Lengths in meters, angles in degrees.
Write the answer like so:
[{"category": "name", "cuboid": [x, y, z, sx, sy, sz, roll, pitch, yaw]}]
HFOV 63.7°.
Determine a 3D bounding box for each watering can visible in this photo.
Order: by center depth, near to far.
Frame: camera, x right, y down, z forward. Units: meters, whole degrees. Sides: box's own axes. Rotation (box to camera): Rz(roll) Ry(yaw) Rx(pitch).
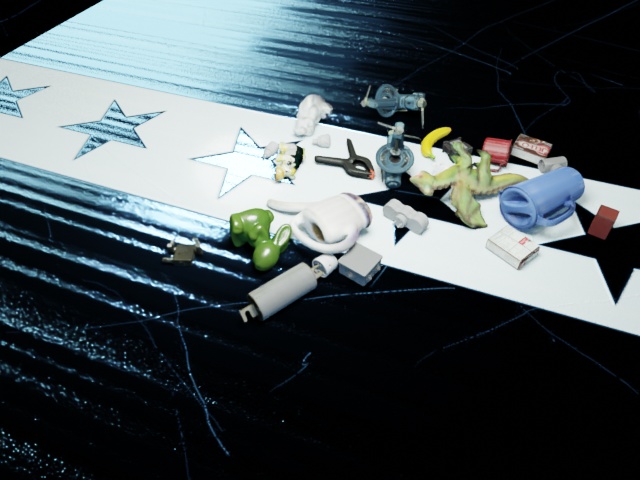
[{"category": "watering can", "cuboid": [0.005, -0.075, 1.485, 0.226, 0.101, 0.353, -25, 40, -22]}]

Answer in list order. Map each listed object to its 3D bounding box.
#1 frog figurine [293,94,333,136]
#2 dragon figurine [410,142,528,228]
[{"category": "frog figurine", "cuboid": [-0.045, -0.442, 1.847, 0.161, 0.121, 0.138, -37, 21, -20]}, {"category": "dragon figurine", "cuboid": [0.462, -0.145, 1.538, 0.409, 0.120, 0.247, 18, 70, -12]}]
